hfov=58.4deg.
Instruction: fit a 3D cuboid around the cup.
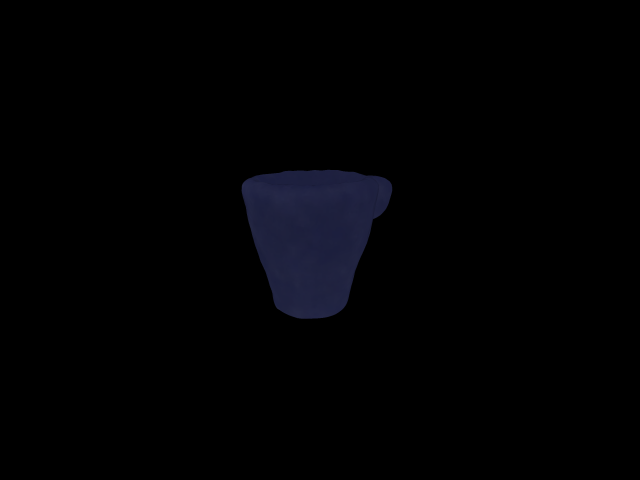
[{"bbox_3d":[0.004,0.001,0.400,0.118,0.095,0.091,-11,17,-37],"label":"cup"}]
